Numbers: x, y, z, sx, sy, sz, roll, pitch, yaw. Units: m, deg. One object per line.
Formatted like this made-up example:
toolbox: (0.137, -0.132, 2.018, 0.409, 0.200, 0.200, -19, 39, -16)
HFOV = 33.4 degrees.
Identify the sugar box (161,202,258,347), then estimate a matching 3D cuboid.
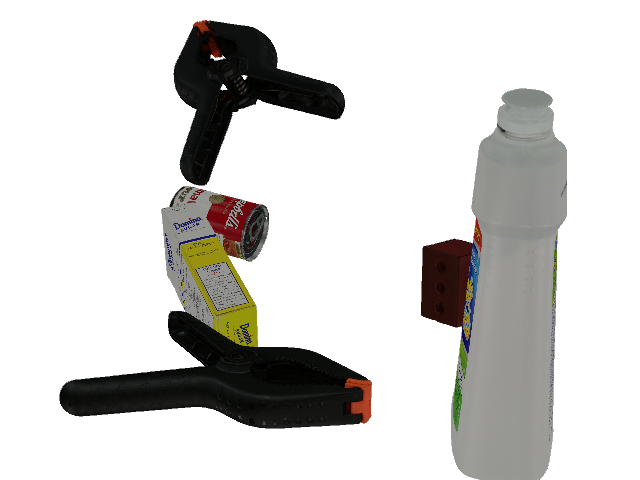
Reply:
sugar box: (-0.109, 0.048, 1.044, 0.048, 0.093, 0.176, -12, 41, -17)

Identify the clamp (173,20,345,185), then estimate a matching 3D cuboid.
clamp: (-0.052, -0.114, 0.770, 0.120, 0.039, 0.171, -17, 45, 0)

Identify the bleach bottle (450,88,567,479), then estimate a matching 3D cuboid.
bleach bottle: (0.119, 0.025, 0.660, 0.068, 0.251, 0.102, 3, 30, 8)

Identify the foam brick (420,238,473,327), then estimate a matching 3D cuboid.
foam brick: (0.139, 0.043, 1.095, 0.051, 0.078, 0.053, -14, 20, -40)

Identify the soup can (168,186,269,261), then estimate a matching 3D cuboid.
soup can: (-0.120, -0.021, 1.248, 0.102, 0.068, 0.068, 15, 5, 19)

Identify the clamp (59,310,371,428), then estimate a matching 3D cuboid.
clamp: (-0.061, 0.096, 0.783, 0.210, 0.036, 0.164, 5, 19, 14)
